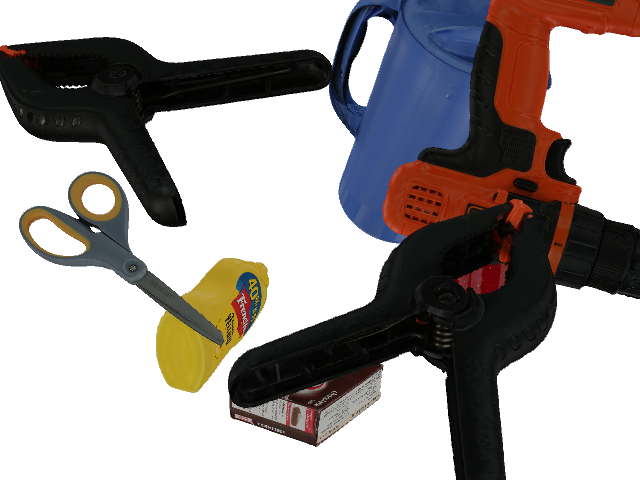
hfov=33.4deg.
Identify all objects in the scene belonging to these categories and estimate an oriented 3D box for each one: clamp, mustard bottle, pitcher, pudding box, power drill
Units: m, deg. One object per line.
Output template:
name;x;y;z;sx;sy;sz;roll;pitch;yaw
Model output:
clamp;-0.108;-0.089;0.644;0.210;0.036;0.164;23;47;31
mustard bottle;-0.104;0.073;1.132;0.058;0.096;0.191;11;29;19
pitcher;0.091;-0.116;1.008;0.144;0.149;0.243;-11;-35;-29
pudding box;-0.011;0.127;0.909;0.090;0.039;0.113;12;22;28
power drill;0.146;-0.068;0.638;0.184;0.188;0.057;16;6;5
clamp;0.058;0.044;0.455;0.120;0.039;0.171;36;54;23

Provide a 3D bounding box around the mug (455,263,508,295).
mug;0.129;-0.007;0.847;0.093;0.081;0.117;-21;35;-30

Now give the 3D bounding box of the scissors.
scissors;-0.144;0.006;0.844;0.202;0.096;0.016;21;-26;15
